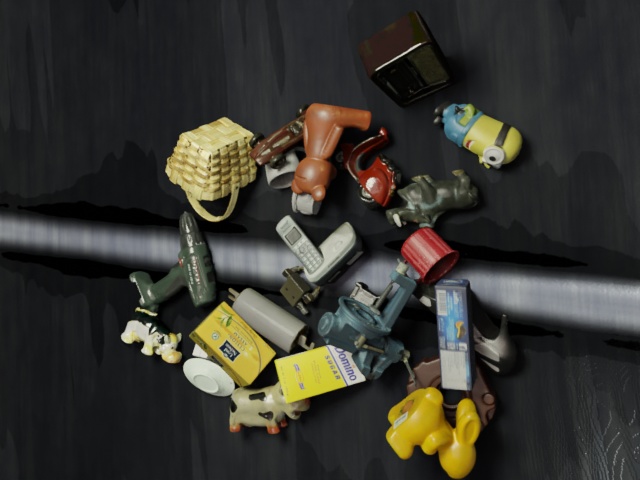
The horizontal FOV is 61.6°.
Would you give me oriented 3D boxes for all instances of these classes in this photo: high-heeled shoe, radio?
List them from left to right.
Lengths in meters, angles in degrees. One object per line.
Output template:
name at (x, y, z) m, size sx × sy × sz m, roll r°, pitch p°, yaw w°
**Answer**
radio at (0.173, -0.342, 1.051) m, size 0.131 × 0.229 × 0.073 m, roll -24°, pitch 76°, yaw 22°
high-heeled shoe at (0.283, 0.172, 1.091) m, size 0.249 × 0.086 × 0.145 m, roll 23°, pitch 128°, yaw 37°

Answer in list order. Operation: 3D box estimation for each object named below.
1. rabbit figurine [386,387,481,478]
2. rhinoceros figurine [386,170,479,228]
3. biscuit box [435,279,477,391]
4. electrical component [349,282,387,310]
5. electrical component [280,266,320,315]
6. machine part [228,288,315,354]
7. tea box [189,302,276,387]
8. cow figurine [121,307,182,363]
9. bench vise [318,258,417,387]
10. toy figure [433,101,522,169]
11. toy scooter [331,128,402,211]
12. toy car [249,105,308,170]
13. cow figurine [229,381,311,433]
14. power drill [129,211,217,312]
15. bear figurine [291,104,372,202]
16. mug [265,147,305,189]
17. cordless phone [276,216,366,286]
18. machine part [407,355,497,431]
rabbit figurine at (0.232, 0.365, 1.019) m, size 0.162 × 0.122 × 0.173 m, roll -43°, pitch 88°, yaw 7°
rhinoceros figurine at (0.228, -0.082, 1.107) m, size 0.190 × 0.073 × 0.112 m, roll -15°, pitch 93°, yaw 17°
biscuit box at (0.256, 0.175, 1.010) m, size 0.059 × 0.063 × 0.202 m, roll -2°, pitch 98°, yaw 24°
electrical component at (0.084, 0.156, 1.159) m, size 0.075 × 0.047 × 0.119 m, roll 35°, pitch 98°, yaw 19°
electrical component at (-0.045, 0.108, 1.211) m, size 0.102 × 0.045 × 0.078 m, roll 44°, pitch 133°, yaw 19°
machine part at (-0.114, 0.182, 1.215) m, size 0.243 × 0.079 × 0.079 m, roll 30°, pitch 98°, yaw 18°
tea box at (-0.195, 0.233, 1.199) m, size 0.169 × 0.098 × 0.068 m, roll 45°, pitch 147°, yaw -6°
cow figurine at (-0.401, 0.235, 1.326) m, size 0.168 × 0.068 × 0.098 m, roll 22°, pitch 90°, yaw 18°
bench vise at (0.123, 0.157, 1.066) m, size 0.223 × 0.129 × 0.240 m, roll 28°, pitch 101°, yaw -14°
toy figure at (0.315, -0.216, 1.072) m, size 0.180 × 0.082 × 0.089 m, roll 42°, pitch 103°, yaw 19°
toy scooter at (0.114, -0.160, 1.143) m, size 0.135 × 0.075 × 0.184 m, roll -42°, pitch 65°, yaw 17°
toy car at (-0.064, -0.230, 1.178) m, size 0.202 × 0.053 × 0.089 m, roll -35°, pitch 73°, yaw -23°
cow figurine at (-0.112, 0.363, 1.206) m, size 0.195 × 0.085 × 0.127 m, roll -6°, pitch 92°, yaw 21°
power drill at (-0.357, 0.071, 1.314) m, size 0.207 × 0.086 × 0.232 m, roll -25°, pitch 82°, yaw 10°
bear figurine at (0.017, -0.181, 1.122) m, size 0.120 × 0.132 × 0.195 m, roll 20°, pitch 109°, yaw 51°
mug at (-0.078, -0.185, 1.219) m, size 0.110 × 0.080 × 0.107 m, roll -18°, pitch 74°, yaw -4°
cordless phone at (-0.002, -0.004, 1.180) m, size 0.146 × 0.088 × 0.184 m, roll -45°, pitch 70°, yaw 13°
machine part at (0.263, 0.309, 1.082) m, size 0.180 × 0.056 × 0.179 m, roll -1°, pitch 87°, yaw 21°
